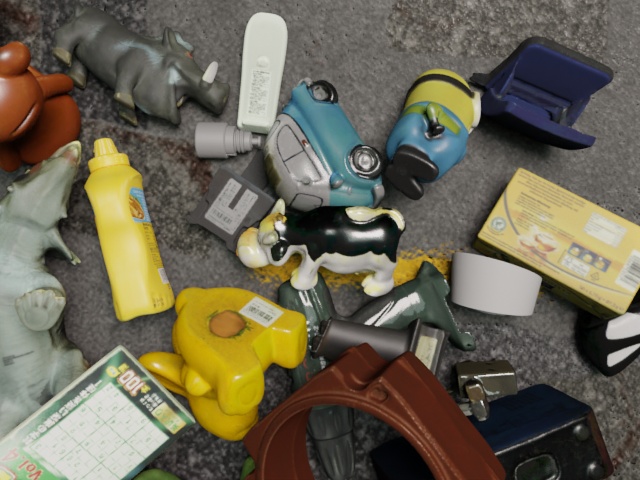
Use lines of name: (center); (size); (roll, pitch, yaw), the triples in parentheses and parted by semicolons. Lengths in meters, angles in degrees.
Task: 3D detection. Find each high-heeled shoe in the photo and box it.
high-heeled shoe: (0.429, 0.077, 0.633); (0.249, 0.086, 0.145); (-7, 87, 2)

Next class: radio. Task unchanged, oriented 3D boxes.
radio: (0.179, 0.236, 0.579); (0.230, 0.131, 0.073); (-20, 88, -6)

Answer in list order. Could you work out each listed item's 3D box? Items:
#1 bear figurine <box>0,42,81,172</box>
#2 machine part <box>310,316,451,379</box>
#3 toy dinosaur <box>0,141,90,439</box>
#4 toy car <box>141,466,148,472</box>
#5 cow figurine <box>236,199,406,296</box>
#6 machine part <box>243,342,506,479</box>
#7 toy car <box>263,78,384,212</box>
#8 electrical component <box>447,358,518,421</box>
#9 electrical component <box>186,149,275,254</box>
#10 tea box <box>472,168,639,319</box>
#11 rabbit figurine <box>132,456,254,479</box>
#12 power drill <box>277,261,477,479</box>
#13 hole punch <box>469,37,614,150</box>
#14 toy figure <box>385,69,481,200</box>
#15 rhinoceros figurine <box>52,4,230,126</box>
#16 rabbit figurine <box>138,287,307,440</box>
bear figurine: (-0.315, -0.133, 0.516); (0.132, 0.196, 0.120); (29, 89, -3)
machine part: (0.060, 0.112, 0.549); (0.139, 0.039, 0.084); (11, 95, -3)
toy dinosaur: (-0.288, 0.109, 0.536); (0.131, 0.192, 0.404); (-5, 102, -17)
toy car: (-0.282, 0.275, 0.574); (0.202, 0.053, 0.089); (9, 86, -9)
cow figurine: (-0.002, 0.000, 0.545); (0.167, 0.098, 0.068); (6, 49, -2)
machine part: (0.041, 0.214, 0.480); (0.201, 0.087, 0.201); (-44, 74, 25)
toy car: (-0.008, -0.086, 0.580); (0.103, 0.109, 0.161); (-29, 86, -20)
electrical component: (0.178, 0.163, 0.602); (0.078, 0.102, 0.045); (-5, 92, 4)
electrical component: (-0.087, -0.049, 0.608); (0.075, 0.048, 0.119); (38, 87, -3)
tea box: (0.272, 0.004, 0.605); (0.170, 0.068, 0.098); (33, 85, 16)
rabbit figurine: (-0.128, 0.292, 0.559); (0.170, 0.121, 0.159); (27, 107, -18)
power drill: (0.063, 0.129, 0.605); (0.207, 0.086, 0.232); (-22, 87, 2)
hole punch: (0.245, -0.148, 0.606); (0.142, 0.116, 0.092); (18, 79, -6)
toy figure: (0.120, -0.122, 0.579); (0.089, 0.082, 0.180); (52, 47, -15)
rhinoceros figurine: (-0.194, -0.188, 0.595); (0.190, 0.073, 0.112); (28, 75, -2)
rabbit figurine: (-0.108, 0.141, 0.557); (0.163, 0.122, 0.173); (17, 128, 16)
